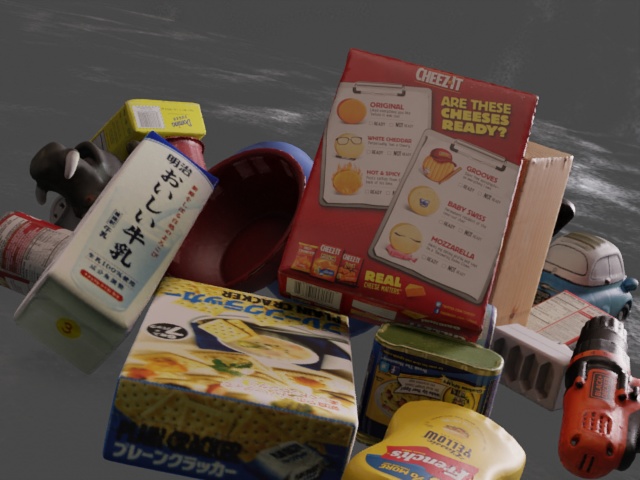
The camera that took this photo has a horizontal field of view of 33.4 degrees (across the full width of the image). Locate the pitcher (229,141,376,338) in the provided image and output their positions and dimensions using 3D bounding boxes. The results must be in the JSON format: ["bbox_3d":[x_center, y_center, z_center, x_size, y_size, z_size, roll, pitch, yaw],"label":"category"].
[{"bbox_3d":[-0.007,0.001,1.072,0.149,0.145,0.243,-28,32,-11],"label":"pitcher"}]

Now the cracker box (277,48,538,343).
[{"bbox_3d":[0.073,-0.034,0.873,0.164,0.213,0.072,15,-22,5],"label":"cracker box"}]

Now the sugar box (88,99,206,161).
[{"bbox_3d":[-0.214,-0.099,1.217,0.093,0.048,0.177,-1,-24,-38],"label":"sugar box"}]

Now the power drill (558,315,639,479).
[{"bbox_3d":[0.289,0.140,0.860,0.188,0.057,0.184,14,36,12],"label":"power drill"}]

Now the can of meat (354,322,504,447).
[{"bbox_3d":[0.081,0.117,0.801,0.102,0.084,0.057,15,16,12],"label":"can of meat"}]

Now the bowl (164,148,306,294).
[{"bbox_3d":[-0.069,-0.004,0.963,0.162,0.162,0.055,30,-13,48],"label":"bowl"}]

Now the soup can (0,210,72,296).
[{"bbox_3d":[-0.233,0.021,0.926,0.102,0.068,0.068,19,17,20],"label":"soup can"}]

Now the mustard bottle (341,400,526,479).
[{"bbox_3d":[0.064,0.162,0.678,0.096,0.058,0.191,24,19,18],"label":"mustard bottle"}]

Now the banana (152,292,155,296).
[{"bbox_3d":[-0.191,0.028,0.993,0.198,0.037,0.069,16,15,12],"label":"banana"}]

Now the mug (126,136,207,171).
[{"bbox_3d":[-0.159,-0.054,1.186,0.093,0.081,0.117,-20,-18,4],"label":"mug"}]

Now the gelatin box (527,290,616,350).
[{"bbox_3d":[0.239,0.091,1.060,0.089,0.030,0.073,-22,31,-26],"label":"gelatin box"}]

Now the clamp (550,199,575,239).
[{"bbox_3d":[0.216,0.017,1.175,0.036,0.165,0.210,42,10,4],"label":"clamp"}]

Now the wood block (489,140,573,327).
[{"bbox_3d":[0.155,0.008,1.005,0.090,0.206,0.090,24,20,37],"label":"wood block"}]

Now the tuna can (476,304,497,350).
[{"bbox_3d":[0.124,0.093,0.912,0.034,0.086,0.086,16,16,5],"label":"tuna can"}]
